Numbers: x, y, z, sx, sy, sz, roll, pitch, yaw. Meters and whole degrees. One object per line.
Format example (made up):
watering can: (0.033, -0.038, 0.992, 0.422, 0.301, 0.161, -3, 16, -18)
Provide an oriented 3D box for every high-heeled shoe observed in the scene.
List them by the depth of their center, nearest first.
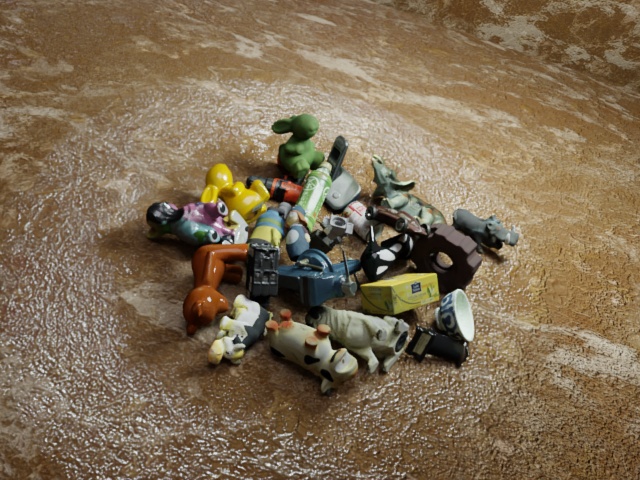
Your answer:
high-heeled shoe: (0.177, 0.056, 1.317, 0.248, 0.086, 0.145, 25, 54, -49)

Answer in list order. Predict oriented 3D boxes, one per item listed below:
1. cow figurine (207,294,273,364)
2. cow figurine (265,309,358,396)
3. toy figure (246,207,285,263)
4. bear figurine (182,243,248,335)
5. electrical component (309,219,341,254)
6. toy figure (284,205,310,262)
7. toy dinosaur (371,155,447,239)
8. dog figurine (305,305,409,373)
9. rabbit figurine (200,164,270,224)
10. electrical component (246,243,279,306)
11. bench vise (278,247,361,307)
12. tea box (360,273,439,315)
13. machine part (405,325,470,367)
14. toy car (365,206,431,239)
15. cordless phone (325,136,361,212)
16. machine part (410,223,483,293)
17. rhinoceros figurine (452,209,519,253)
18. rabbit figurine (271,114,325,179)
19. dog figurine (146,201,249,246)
cow figurine: (-0.163, 0.196, 1.102, 0.098, 0.068, 0.167, 24, 43, 1)
cow figurine: (-0.015, 0.231, 1.082, 0.195, 0.127, 0.085, 18, 38, 25)
toy figure: (-0.133, -0.004, 1.320, 0.089, 0.082, 0.180, -1, 48, 8)
bear figurine: (-0.222, 0.103, 1.145, 0.132, 0.120, 0.196, 6, 44, -16)
electrical component: (-0.003, -0.003, 1.350, 0.078, 0.102, 0.045, 36, 42, -15)
toy figure: (-0.055, -0.023, 1.311, 0.064, 0.057, 0.154, -6, 62, 1)
toy dinosaur: (0.271, -0.067, 1.493, 0.405, 0.131, 0.192, 43, 47, 19)
dog figurine: (0.081, 0.191, 1.169, 0.191, 0.121, 0.172, 25, 4, 36)
rabbit figurine: (-0.237, -0.114, 1.381, 0.162, 0.122, 0.173, -36, 81, -17)
electrical component: (-0.129, 0.075, 1.188, 0.058, 0.134, 0.115, 3, 6, -13)
bench vise: (0.022, 0.077, 1.214, 0.224, 0.128, 0.240, -10, 4, 41)
tea box: (0.184, 0.121, 1.230, 0.169, 0.068, 0.098, -10, 4, -44)
machine part: (0.261, 0.238, 1.185, 0.139, 0.084, 0.039, 17, 12, -12)
toy car: (0.193, -0.049, 1.332, 0.089, 0.053, 0.202, 16, 6, -29)
cordless phone: (0.065, -0.186, 1.502, 0.089, 0.184, 0.147, -11, 47, -33)
machine part: (0.309, 0.047, 1.333, 0.179, 0.179, 0.056, 35, 46, 21)
rhinoceros figurine: (0.461, -0.029, 1.507, 0.191, 0.112, 0.073, 27, 40, 24)
rabbit figurine: (-0.051, -0.284, 1.497, 0.121, 0.170, 0.159, -24, 58, -37)
dog figurine: (-0.304, -0.030, 1.278, 0.219, 0.191, 0.108, 3, 69, 26)
